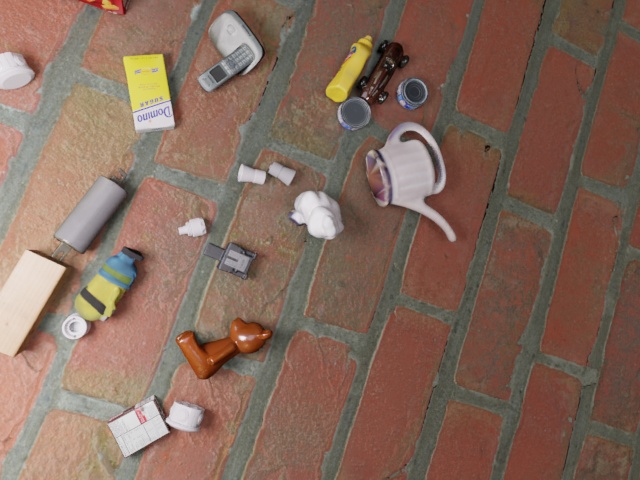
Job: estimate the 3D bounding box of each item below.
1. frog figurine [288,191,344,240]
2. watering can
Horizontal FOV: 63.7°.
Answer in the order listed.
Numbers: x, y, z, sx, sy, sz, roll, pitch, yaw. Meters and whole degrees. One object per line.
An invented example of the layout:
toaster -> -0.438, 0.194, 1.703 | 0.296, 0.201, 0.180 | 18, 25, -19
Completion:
frog figurine -> 0.004, -0.064, 1.273 | 0.124, 0.159, 0.137 | -42, 99, -15
watering can -> 0.245, -0.142, 1.379 | 0.225, 0.103, 0.348 | -15, 90, -16
